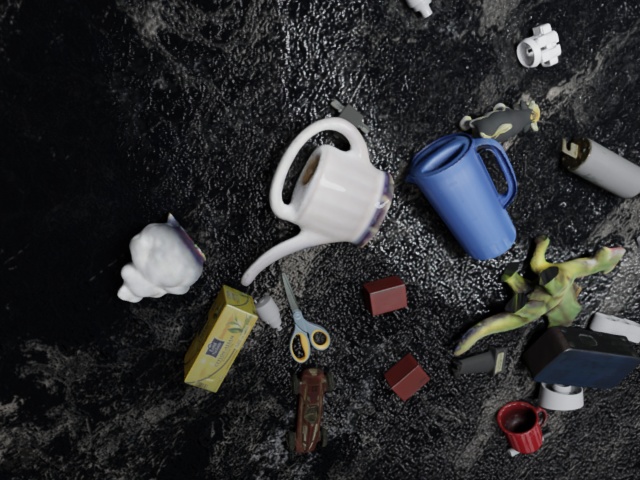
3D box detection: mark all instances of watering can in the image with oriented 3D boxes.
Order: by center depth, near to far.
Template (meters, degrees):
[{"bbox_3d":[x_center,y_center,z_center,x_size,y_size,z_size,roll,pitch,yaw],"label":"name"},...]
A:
[{"bbox_3d":[0.003,-0.048,0.951,0.223,0.105,0.345,21,99,-19],"label":"watering can"}]

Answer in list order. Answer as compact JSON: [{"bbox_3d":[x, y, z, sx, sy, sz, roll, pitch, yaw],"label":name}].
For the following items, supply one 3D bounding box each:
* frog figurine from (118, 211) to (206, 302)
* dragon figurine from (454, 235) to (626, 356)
[{"bbox_3d":[-0.287,0.048,0.897,0.161,0.124,0.134,-40,131,-13],"label":"frog figurine"},{"bbox_3d":[0.498,0.147,1.144,0.240,0.124,0.407,36,103,-29],"label":"dragon figurine"}]
